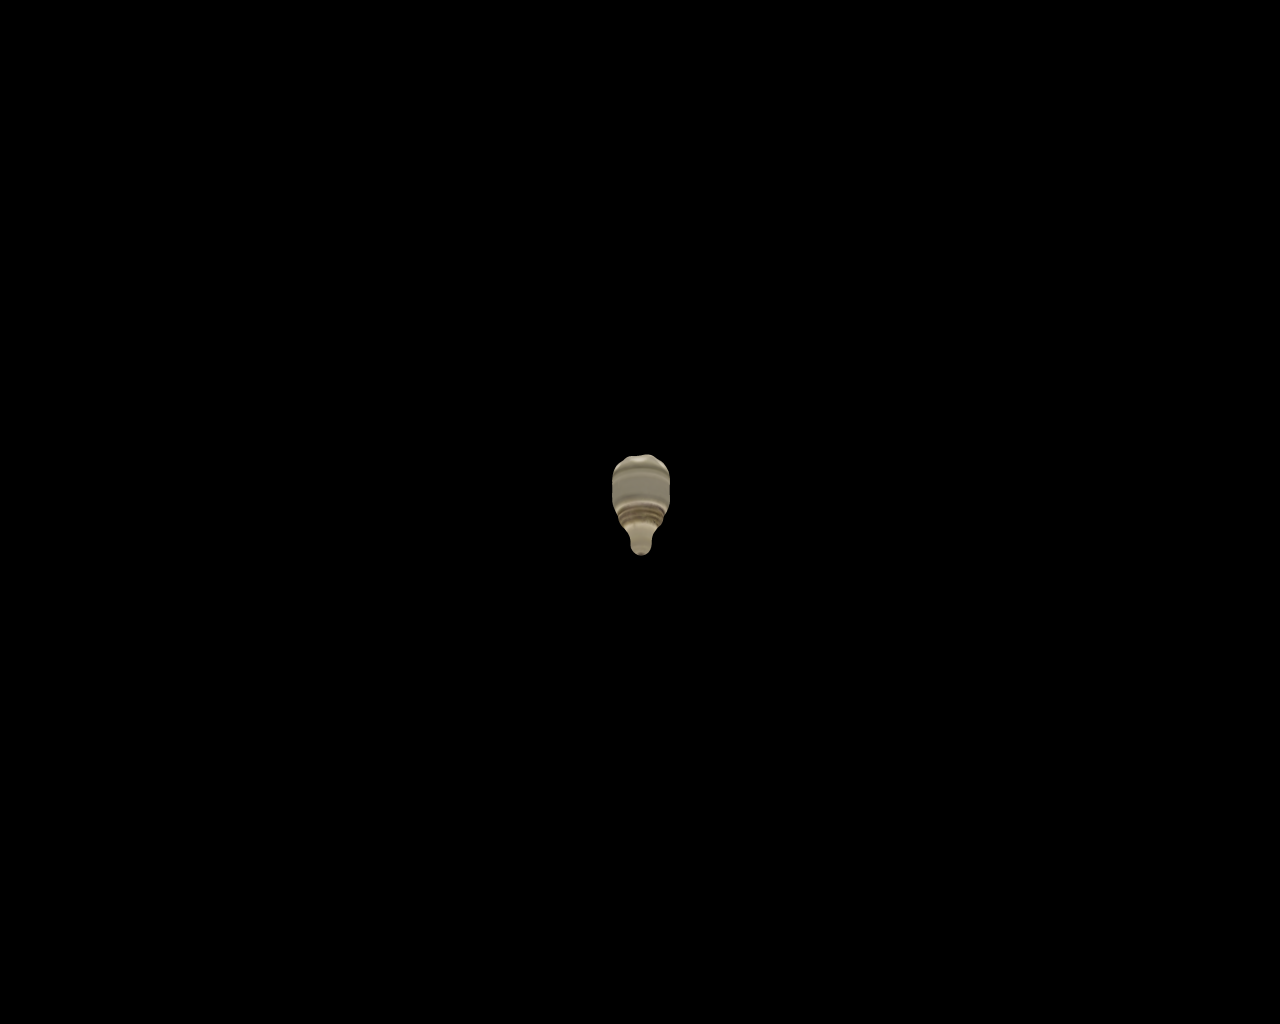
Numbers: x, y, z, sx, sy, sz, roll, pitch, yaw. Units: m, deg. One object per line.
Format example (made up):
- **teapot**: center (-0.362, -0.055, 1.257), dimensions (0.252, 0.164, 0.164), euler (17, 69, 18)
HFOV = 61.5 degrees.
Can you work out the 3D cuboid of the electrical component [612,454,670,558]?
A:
- **electrical component**: center (0.001, -0.003, 0.650), dimensions (0.035, 0.061, 0.035), euler (0, -22, 0)
